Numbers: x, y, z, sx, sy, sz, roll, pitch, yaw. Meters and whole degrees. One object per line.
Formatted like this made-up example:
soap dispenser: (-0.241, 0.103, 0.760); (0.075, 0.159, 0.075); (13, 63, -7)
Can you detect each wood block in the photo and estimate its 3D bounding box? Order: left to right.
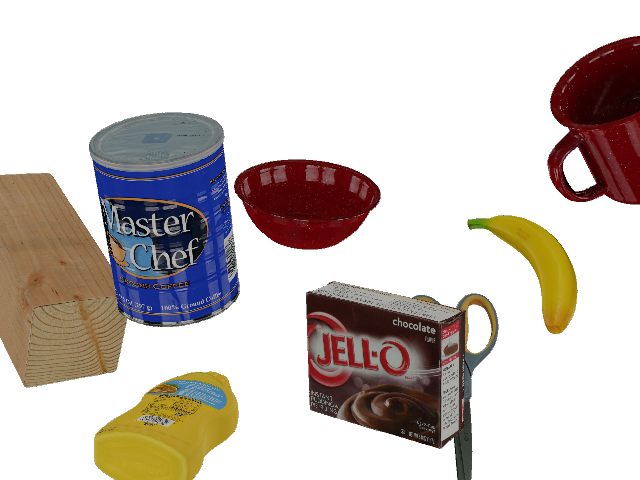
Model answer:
wood block: (-0.262, 0.030, 0.994); (0.090, 0.091, 0.206); (-6, 38, -34)

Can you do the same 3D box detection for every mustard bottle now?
mustard bottle: (-0.134, 0.173, 1.036); (0.096, 0.058, 0.191); (7, 17, 17)

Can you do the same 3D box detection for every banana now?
banana: (0.227, 0.026, 1.122); (0.069, 0.037, 0.198); (-29, 38, -1)

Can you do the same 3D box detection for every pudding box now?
pudding box: (0.044, 0.082, 0.731); (0.114, 0.090, 0.039); (9, 20, 34)

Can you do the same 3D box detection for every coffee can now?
coffee can: (-0.121, -0.018, 0.843); (0.103, 0.140, 0.103); (-3, 28, 2)

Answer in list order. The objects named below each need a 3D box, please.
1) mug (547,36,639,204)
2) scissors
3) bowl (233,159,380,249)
mug: (0.206, -0.071, 0.728); (0.117, 0.081, 0.093); (-40, 34, -6)
scissors: (0.103, 0.119, 0.923); (0.096, 0.201, 0.016); (18, -41, 6)
bowl: (-0.016, -0.035, 1.179); (0.162, 0.055, 0.162); (4, 27, -2)
